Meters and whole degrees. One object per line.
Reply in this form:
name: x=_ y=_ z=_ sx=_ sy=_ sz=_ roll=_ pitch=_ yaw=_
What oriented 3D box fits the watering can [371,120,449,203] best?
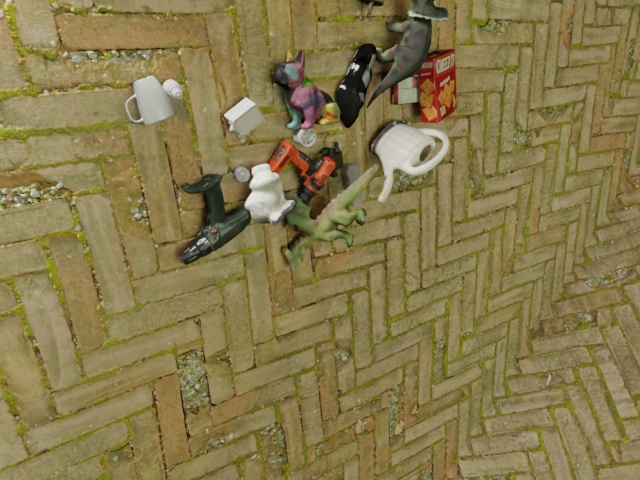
watering can: x=0.252 y=-0.267 z=1.650 sx=0.351 sy=0.101 sz=0.227 roll=-38 pitch=52 yaw=-19

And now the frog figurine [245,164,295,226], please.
frog figurine: x=-0.159 y=-0.129 z=1.457 sx=0.139 sy=0.158 sz=0.122 roll=-42 pitch=19 yaw=-26

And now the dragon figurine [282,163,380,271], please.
dragon figurine: x=0.005 y=-0.079 z=1.573 sx=0.242 sy=0.404 sz=0.124 roll=8 pitch=27 yaw=-33
